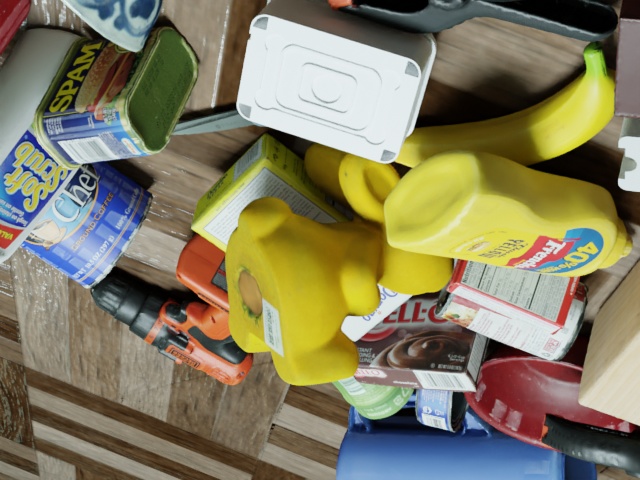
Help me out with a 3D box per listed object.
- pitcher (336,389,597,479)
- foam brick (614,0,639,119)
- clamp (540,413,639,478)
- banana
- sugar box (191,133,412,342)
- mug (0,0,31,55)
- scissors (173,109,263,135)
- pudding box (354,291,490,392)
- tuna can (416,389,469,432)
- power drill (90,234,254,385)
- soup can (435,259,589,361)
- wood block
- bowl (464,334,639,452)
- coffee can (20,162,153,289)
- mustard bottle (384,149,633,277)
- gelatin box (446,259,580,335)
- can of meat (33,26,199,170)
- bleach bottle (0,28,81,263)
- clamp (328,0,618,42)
[{"bbox_3d":[0.144,0.230,1.074,0.243,0.145,0.149,-8,154,33],"label":"pitcher"},{"bbox_3d":[0.196,-0.111,0.596,0.053,0.051,0.078,9,145,20],"label":"foam brick"},{"bbox_3d":[0.255,0.169,0.831,0.210,0.036,0.164,8,175,43],"label":"clamp"},{"bbox_3d":[0.127,-0.076,0.704,0.069,0.037,0.198,42,144,-20],"label":"banana"},{"bbox_3d":[-0.006,0.001,0.865,0.176,0.048,0.093,36,121,-23],"label":"sugar box"},{"bbox_3d":[-0.267,-0.158,0.778,0.093,0.081,0.117,31,147,-13],"label":"mug"},{"bbox_3d":[-0.040,-0.106,0.778,0.202,0.016,0.096,6,142,23],"label":"scissors"},{"bbox_3d":[0.087,0.080,0.908,0.114,0.090,0.039,2,145,27],"label":"pudding box"},{"bbox_3d":[0.115,0.128,0.966,0.034,0.086,0.086,10,146,21],"label":"tuna can"},{"bbox_3d":[-0.127,0.062,1.045,0.184,0.057,0.188,30,149,-9],"label":"power drill"},{"bbox_3d":[0.151,0.047,0.841,0.102,0.068,0.069,22,148,0],"label":"soup can"},{"bbox_3d":[0.268,0.054,0.760,0.091,0.090,0.206,20,147,3],"label":"wood block"},{"bbox_3d":[0.210,0.125,0.931,0.162,0.055,0.162,16,147,10],"label":"bowl"},{"bbox_3d":[-0.230,-0.038,0.913,0.140,0.102,0.103,36,145,-21],"label":"coffee can"},{"bbox_3d":[0.144,-0.011,0.728,0.191,0.058,0.096,10,152,-34],"label":"mustard bottle"},{"bbox_3d":[0.148,0.020,0.794,0.089,0.073,0.030,22,162,0],"label":"gelatin box"},{"bbox_3d":[-0.144,-0.103,0.768,0.084,0.102,0.057,-3,142,31],"label":"can of meat"},{"bbox_3d":[-0.236,-0.036,0.780,0.068,0.250,0.102,9,146,20],"label":"bleach bottle"},{"bbox_3d":[0.077,-0.160,0.608,0.172,0.039,0.120,4,142,26],"label":"clamp"}]
